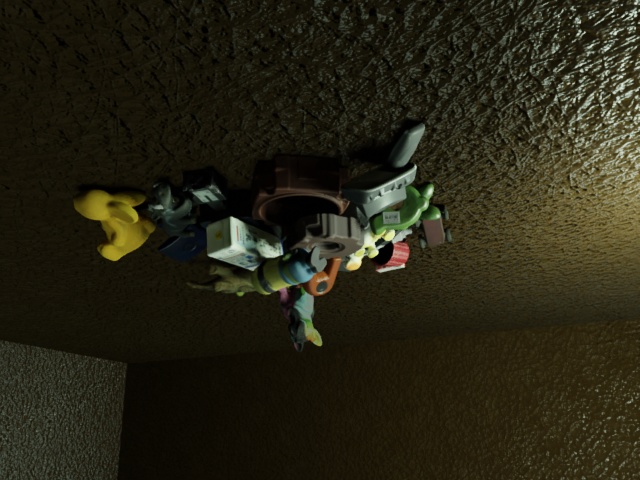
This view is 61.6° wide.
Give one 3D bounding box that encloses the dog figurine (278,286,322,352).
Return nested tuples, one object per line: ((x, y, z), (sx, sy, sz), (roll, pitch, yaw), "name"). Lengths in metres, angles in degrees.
((-0.054, 0.228, 1.665), (0.109, 0.219, 0.191), (-18, 171, 16), "dog figurine")

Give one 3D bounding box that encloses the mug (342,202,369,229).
((0.060, -0.065, 1.280), (0.107, 0.080, 0.109), (-6, -164, 25), "mug")

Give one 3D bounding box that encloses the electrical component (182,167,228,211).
((-0.237, -0.107, 1.158), (0.075, 0.048, 0.119), (-9, 159, 17), "electrical component")

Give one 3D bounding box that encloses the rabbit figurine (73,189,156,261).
((-0.467, -0.050, 1.207), (0.162, 0.122, 0.173), (-16, 137, 26), "rabbit figurine")

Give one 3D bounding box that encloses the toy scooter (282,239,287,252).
((-0.003, -0.004, 1.395), (0.184, 0.075, 0.135), (-26, 162, 11), "toy scooter")

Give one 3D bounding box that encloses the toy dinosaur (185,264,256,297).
((-0.182, 0.105, 1.672), (0.472, 0.105, 0.198), (-8, 167, 2), "toy dinosaur")

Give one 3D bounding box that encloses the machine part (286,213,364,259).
((0.012, -0.004, 1.209), (0.179, 0.056, 0.179), (-2, 161, -1), "machine part")

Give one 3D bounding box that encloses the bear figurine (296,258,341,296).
((-0.036, 0.070, 1.525), (0.120, 0.196, 0.131), (-9, 121, -26), "bear figurine")

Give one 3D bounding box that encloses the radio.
((-0.185, -0.041, 1.310), (0.131, 0.073, 0.229), (-9, 160, 15), "radio")

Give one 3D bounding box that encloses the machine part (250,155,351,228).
((-0.045, -0.096, 1.155), (0.201, 0.087, 0.201), (2, 161, -12), "machine part")

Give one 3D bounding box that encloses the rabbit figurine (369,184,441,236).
((0.186, -0.082, 1.227), (0.159, 0.121, 0.170), (-13, 176, 8), "rabbit figurine")

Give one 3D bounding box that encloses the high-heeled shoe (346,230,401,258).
((0.152, -0.001, 1.453), (0.249, 0.086, 0.145), (-16, 163, 35), "high-heeled shoe")

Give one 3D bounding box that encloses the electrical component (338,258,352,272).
((0.051, 0.057, 1.620), (0.115, 0.058, 0.134), (4, 158, -12), "electrical component")

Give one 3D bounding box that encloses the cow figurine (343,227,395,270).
((0.104, -0.003, 1.344), (0.068, 0.098, 0.167), (13, 131, -40), "cow figurine")

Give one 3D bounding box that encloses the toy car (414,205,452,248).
((0.292, -0.035, 1.399), (0.089, 0.053, 0.202), (-17, 153, 10), "toy car")

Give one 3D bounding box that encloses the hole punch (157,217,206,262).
((-0.344, -0.005, 1.372), (0.116, 0.092, 0.142), (-14, 153, 20), "hole punch")

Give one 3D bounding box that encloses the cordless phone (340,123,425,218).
((0.128, -0.139, 1.024), (0.146, 0.089, 0.184), (-27, 160, -25), "cordless phone")

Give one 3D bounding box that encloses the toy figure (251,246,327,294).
((-0.075, 0.066, 1.183), (0.180, 0.082, 0.089), (-17, -175, 37), "toy figure")

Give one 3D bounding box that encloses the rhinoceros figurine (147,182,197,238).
((-0.334, -0.069, 1.222), (0.112, 0.073, 0.190), (4, 156, -6), "rhinoceros figurine")
